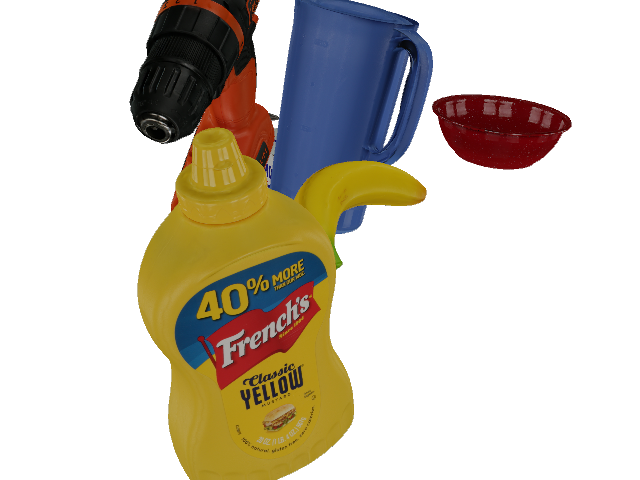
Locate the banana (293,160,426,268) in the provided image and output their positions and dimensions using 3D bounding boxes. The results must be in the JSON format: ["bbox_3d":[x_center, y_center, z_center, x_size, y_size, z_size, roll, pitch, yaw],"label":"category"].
[{"bbox_3d":[0.025,-0.031,0.848,0.037,0.069,0.197,-34,1,33],"label":"banana"}]

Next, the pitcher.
[{"bbox_3d":[0.024,-0.131,1.143,0.145,0.243,0.149,10,18,-7],"label":"pitcher"}]

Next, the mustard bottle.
[{"bbox_3d":[-0.037,0.032,0.517,0.096,0.191,0.058,-20,37,-18],"label":"mustard bottle"}]

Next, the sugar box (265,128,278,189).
[{"bbox_3d":[-0.053,-0.039,1.300,0.048,0.176,0.093,-11,26,-17],"label":"sugar box"}]

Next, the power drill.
[{"bbox_3d":[-0.068,-0.089,0.677,0.057,0.184,0.188,15,-35,6],"label":"power drill"}]

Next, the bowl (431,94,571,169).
[{"bbox_3d":[0.207,-0.123,1.244,0.162,0.055,0.162,4,23,-2],"label":"bowl"}]
